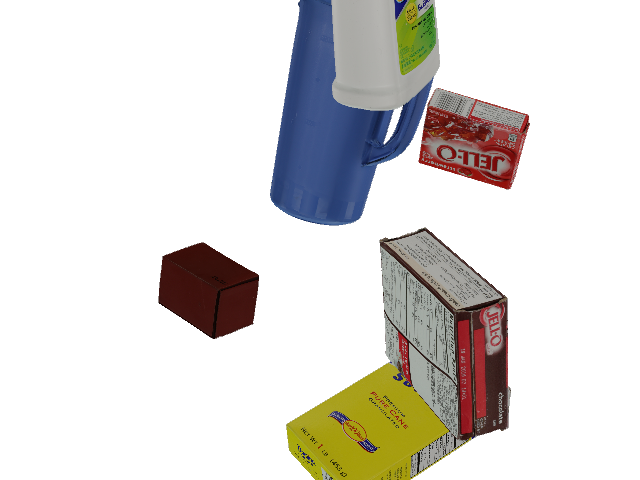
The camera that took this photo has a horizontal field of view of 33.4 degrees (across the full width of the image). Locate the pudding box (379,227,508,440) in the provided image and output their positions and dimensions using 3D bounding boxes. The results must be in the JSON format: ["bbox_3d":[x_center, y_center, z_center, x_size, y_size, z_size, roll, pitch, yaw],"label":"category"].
[{"bbox_3d":[0.075,0.055,0.658,0.039,0.090,0.114,-13,26,-18],"label":"pudding box"}]

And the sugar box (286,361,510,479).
[{"bbox_3d":[0.068,0.154,0.919,0.176,0.048,0.093,-30,48,-23],"label":"sugar box"}]

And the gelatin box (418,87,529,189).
[{"bbox_3d":[0.136,-0.090,0.953,0.089,0.030,0.073,19,-37,12],"label":"gelatin box"}]

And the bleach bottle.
[{"bbox_3d":[0.042,-0.232,0.808,0.068,0.251,0.102,13,38,29],"label":"bleach bottle"}]

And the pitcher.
[{"bbox_3d":[0.027,-0.141,1.165,0.145,0.243,0.149,10,20,-9],"label":"pitcher"}]

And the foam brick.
[{"bbox_3d":[-0.102,0.045,0.969,0.078,0.051,0.052,29,32,35],"label":"foam brick"}]
